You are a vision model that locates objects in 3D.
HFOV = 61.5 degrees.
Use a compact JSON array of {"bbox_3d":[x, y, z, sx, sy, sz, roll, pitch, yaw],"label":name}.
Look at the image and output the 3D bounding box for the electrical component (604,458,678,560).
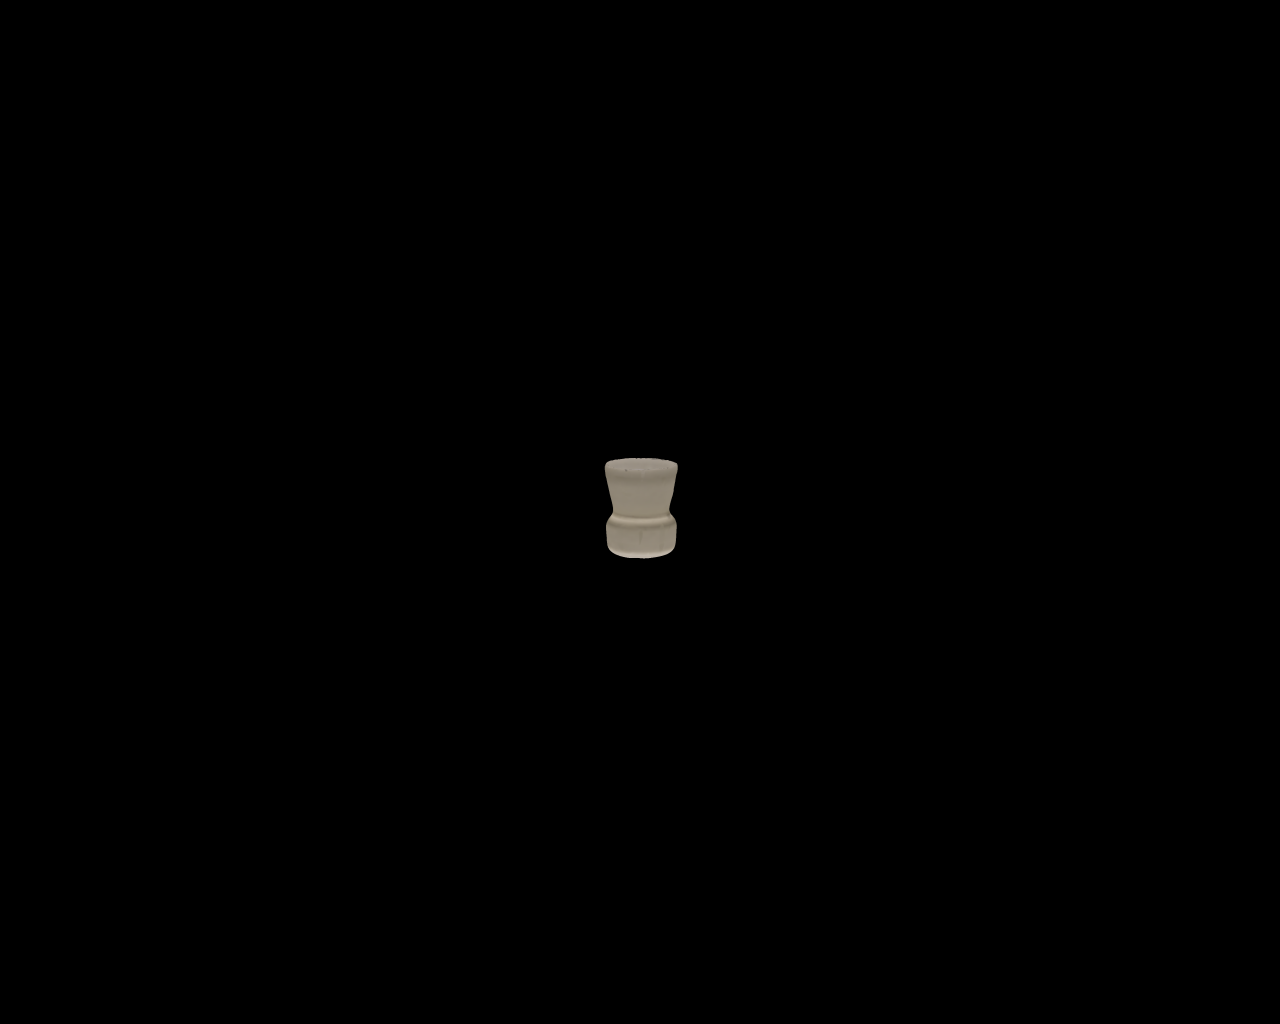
[{"bbox_3d":[0.001,-0.003,0.650,0.045,0.055,0.045,0,12,0],"label":"electrical component"}]
